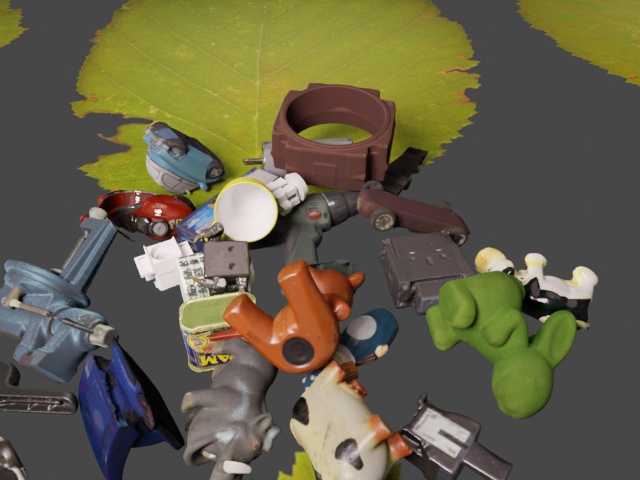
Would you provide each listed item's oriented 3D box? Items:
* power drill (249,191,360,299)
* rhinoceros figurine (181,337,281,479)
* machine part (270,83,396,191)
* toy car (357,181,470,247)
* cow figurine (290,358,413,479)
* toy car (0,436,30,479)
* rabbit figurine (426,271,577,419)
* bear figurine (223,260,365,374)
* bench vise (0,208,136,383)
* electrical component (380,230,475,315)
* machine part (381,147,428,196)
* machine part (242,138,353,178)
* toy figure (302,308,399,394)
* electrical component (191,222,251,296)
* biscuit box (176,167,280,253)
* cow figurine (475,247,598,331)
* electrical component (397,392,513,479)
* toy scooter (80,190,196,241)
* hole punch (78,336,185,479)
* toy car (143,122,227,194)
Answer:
[{"bbox_3d":[-0.002,-0.003,0.834,0.232,0.085,0.207,-10,45,-8],"label":"power drill"},{"bbox_3d":[-0.098,0.201,0.613,0.112,0.073,0.190,13,40,0],"label":"rhinoceros figurine"},{"bbox_3d":[0.026,-0.184,0.929,0.201,0.087,0.201,8,47,8],"label":"machine part"},{"bbox_3d":[0.150,-0.036,0.863,0.202,0.053,0.089,13,33,-24],"label":"toy car"},{"bbox_3d":[0.026,0.230,0.549,0.127,0.085,0.195,-45,36,1],"label":"cow figurine"},{"bbox_3d":[-0.318,0.277,0.535,0.073,0.056,0.202,-28,44,-34],"label":"toy car"},{"bbox_3d":[0.232,0.134,0.670,0.159,0.121,0.170,-9,59,-20],"label":"rabbit figurine"},{"bbox_3d":[-0.016,0.071,0.664,0.120,0.132,0.196,-31,14,21],"label":"bear figurine"},{"bbox_3d":[-0.339,0.059,0.725,0.224,0.128,0.240,2,56,32],"label":"bench vise"},{"bbox_3d":[0.157,0.049,0.788,0.115,0.058,0.134,-9,41,-6],"label":"electrical component"},{"bbox_3d":[0.150,-0.130,1.011,0.084,0.039,0.139,22,47,32],"label":"machine part"},{"bbox_3d":[-0.022,-0.150,1.008,0.243,0.079,0.079,-4,41,-3],"label":"machine part"},{"bbox_3d":[0.035,0.144,0.683,0.154,0.057,0.064,-35,13,-31],"label":"toy figure"},{"bbox_3d":[-0.131,0.029,0.715,0.078,0.045,0.102,4,67,-9],"label":"electrical component"},{"bbox_3d":[-0.146,-0.043,0.896,0.059,0.062,0.203,24,47,25],"label":"biscuit box"},{"bbox_3d":[0.293,0.072,0.754,0.168,0.068,0.098,17,50,22],"label":"cow figurine"},{"bbox_3d":[0.145,0.229,0.586,0.119,0.047,0.075,24,47,25],"label":"electrical component"},{"bbox_3d":[-0.300,-0.037,0.865,0.184,0.075,0.135,11,19,15],"label":"toy scooter"},{"bbox_3d":[-0.223,0.191,0.593,0.092,0.115,0.142,-28,46,-17],"label":"hole punch"},{"bbox_3d":[-0.255,-0.135,0.970,0.109,0.103,0.161,42,12,30],"label":"toy car"}]
